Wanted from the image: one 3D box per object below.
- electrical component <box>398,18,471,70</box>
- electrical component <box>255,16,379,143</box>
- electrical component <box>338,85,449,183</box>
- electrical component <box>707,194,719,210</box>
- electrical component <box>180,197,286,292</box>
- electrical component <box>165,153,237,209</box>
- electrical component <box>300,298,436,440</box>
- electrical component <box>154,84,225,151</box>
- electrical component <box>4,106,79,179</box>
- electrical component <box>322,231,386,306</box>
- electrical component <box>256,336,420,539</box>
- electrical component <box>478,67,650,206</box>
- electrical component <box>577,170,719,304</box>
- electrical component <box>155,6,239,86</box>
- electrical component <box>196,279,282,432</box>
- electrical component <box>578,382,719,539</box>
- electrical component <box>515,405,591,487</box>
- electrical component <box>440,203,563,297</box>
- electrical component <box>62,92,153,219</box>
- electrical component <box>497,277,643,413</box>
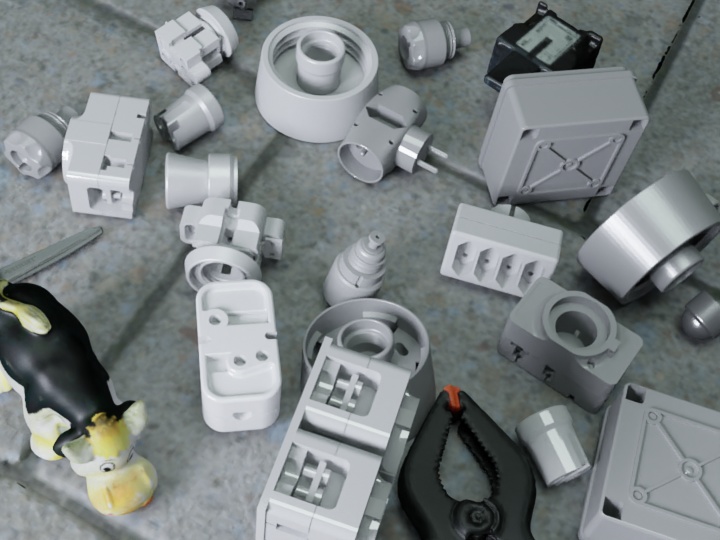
[{"bbox_3d":[0.068,-0.203,0.960,0.062,0.043,0.043,-13,59,-16],"label":"electrical component"},{"bbox_3d":[-0.035,-0.169,0.915,0.108,0.060,0.108,3,56,-5],"label":"electrical component"},{"bbox_3d":[0.035,-0.105,0.890,0.079,0.043,0.077,29,58,12],"label":"electrical component"},{"bbox_3d":[0.265,-0.053,0.886,0.040,0.040,0.046,-35,61,-25],"label":"electrical component"},{"bbox_3d":[-0.099,-0.014,0.807,0.078,0.058,0.057,9,53,0],"label":"electrical component"},{"bbox_3d":[-0.125,-0.070,0.848,0.055,0.045,0.045,0,57,-7],"label":"electrical component"},{"bbox_3d":[0.006,0.071,0.773,0.099,0.064,0.099,-1,45,1],"label":"electrical component"},{"bbox_3d":[-0.141,-0.125,0.887,0.046,0.040,0.040,-38,68,-20],"label":"electrical component"},{"bbox_3d":[-0.250,-0.106,0.858,0.043,0.043,0.062,29,57,12],"label":"electrical component"},{"bbox_3d":[0.000,0.000,0.800,0.040,0.078,0.040,12,48,-14],"label":"electrical component"},{"bbox_3d":[-0.016,0.137,0.638,0.060,0.186,0.105,18,56,5],"label":"electrical component"},{"bbox_3d":[0.162,-0.106,0.868,0.109,0.108,0.056,-6,60,-11],"label":"electrical component"},{"bbox_3d":[0.227,-0.018,0.820,0.108,0.108,0.060,-29,70,-23],"label":"electrical component"},{"bbox_3d":[-0.139,-0.197,0.931,0.055,0.048,0.066,-39,68,-19],"label":"electrical component"},{"bbox_3d":[-0.086,0.062,0.756,0.054,0.059,0.095,-3,57,-9],"label":"electrical component"},{"bbox_3d":[0.216,0.147,0.736,0.109,0.056,0.108,18,56,5],"label":"electrical component"},{"bbox_3d":[0.136,0.124,0.754,0.040,0.040,0.046,-16,65,-17],"label":"electrical component"},{"bbox_3d":[0.114,-0.026,0.846,0.083,0.047,0.075,16,44,4],"label":"electrical component"},{"bbox_3d":[-0.200,-0.091,0.850,0.056,0.050,0.089,7,56,-3],"label":"electrical component"},{"bbox_3d":[0.155,0.053,0.792,0.089,0.055,0.050,33,59,15],"label":"electrical component"}]
